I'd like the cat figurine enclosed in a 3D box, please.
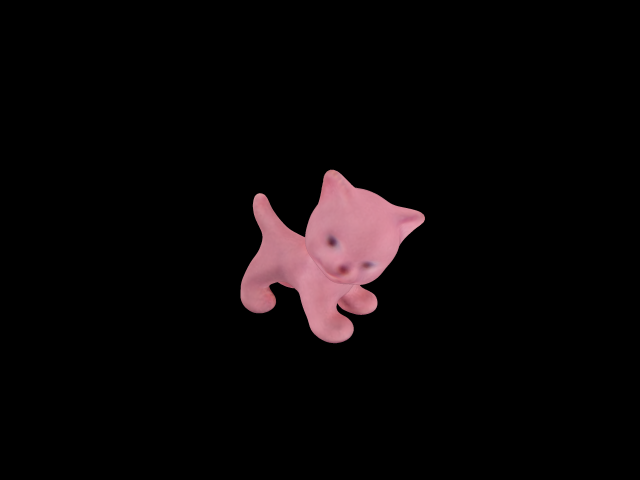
[{"bbox_3d":[0.004,0.001,0.400,0.127,0.118,0.067,16,31,28],"label":"cat figurine"}]
